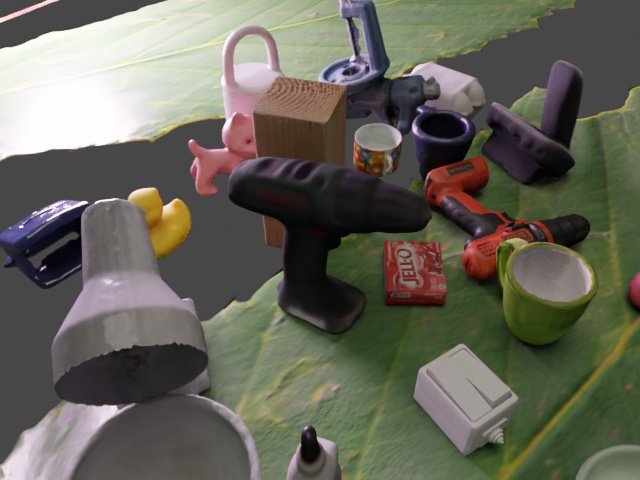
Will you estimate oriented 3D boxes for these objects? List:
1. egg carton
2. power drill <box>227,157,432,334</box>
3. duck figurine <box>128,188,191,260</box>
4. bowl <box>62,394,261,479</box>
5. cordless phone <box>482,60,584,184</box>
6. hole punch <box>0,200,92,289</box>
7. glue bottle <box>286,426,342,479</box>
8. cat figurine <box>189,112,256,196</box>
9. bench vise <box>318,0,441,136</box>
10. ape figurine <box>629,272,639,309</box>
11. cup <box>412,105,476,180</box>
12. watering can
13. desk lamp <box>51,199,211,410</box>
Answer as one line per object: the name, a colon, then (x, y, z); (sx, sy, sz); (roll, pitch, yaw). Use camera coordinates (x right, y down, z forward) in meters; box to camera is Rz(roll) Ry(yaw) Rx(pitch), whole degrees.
egg carton: (0.207, -0.251, 0.996); (0.150, 0.069, 0.107); (29, 50, 27)
power drill: (0.006, 0.002, 0.627); (0.229, 0.208, 0.076); (22, 48, 22)
duck figurine: (-0.220, -0.031, 0.751); (0.077, 0.086, 0.105); (30, 51, 28)
bowl: (-0.131, 0.223, 0.491); (0.167, 0.075, 0.167); (0, 43, 0)
cordless phone: (0.322, -0.192, 0.850); (0.094, 0.185, 0.147); (-23, 48, -22)
hole punch: (-0.346, -0.009, 0.724); (0.100, 0.091, 0.109); (28, 50, 27)
glue bottle: (-0.006, 0.193, 0.451); (0.037, 0.173, 0.078); (13, 45, 13)
cat figurine: (-0.132, -0.139, 0.842); (0.128, 0.118, 0.067); (-18, 46, -18)
bench vise: (0.093, -0.289, 0.927); (0.207, 0.220, 0.121); (3, 43, 4)
ape figurine: (0.411, 0.042, 0.670); (0.076, 0.092, 0.078); (2, 43, 2)
cup: (0.173, -0.141, 0.862); (0.092, 0.095, 0.117); (-16, 46, -16)
watering can: (-0.096, -0.234, 0.887); (0.172, 0.194, 0.101); (23, 48, 23)
desk lamp: (-0.173, 0.081, 0.540); (0.118, 0.214, 0.202); (-13, 45, -13)
